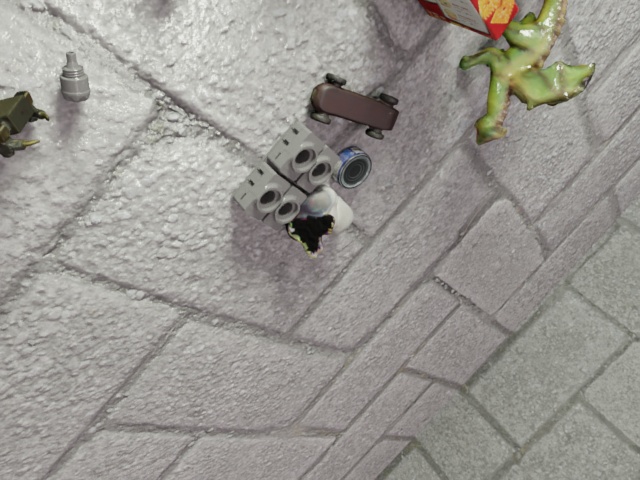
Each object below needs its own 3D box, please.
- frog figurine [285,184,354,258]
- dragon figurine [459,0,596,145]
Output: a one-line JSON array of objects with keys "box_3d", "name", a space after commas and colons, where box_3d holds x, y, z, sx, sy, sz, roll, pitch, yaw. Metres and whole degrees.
[{"box_3d": [0.003, -0.054, 1.065, 0.162, 0.123, 0.134, -53, 152, -55], "name": "frog figurine"}, {"box_3d": [0.440, -0.361, 1.022, 0.121, 0.247, 0.404, 13, 127, -46], "name": "dragon figurine"}]
